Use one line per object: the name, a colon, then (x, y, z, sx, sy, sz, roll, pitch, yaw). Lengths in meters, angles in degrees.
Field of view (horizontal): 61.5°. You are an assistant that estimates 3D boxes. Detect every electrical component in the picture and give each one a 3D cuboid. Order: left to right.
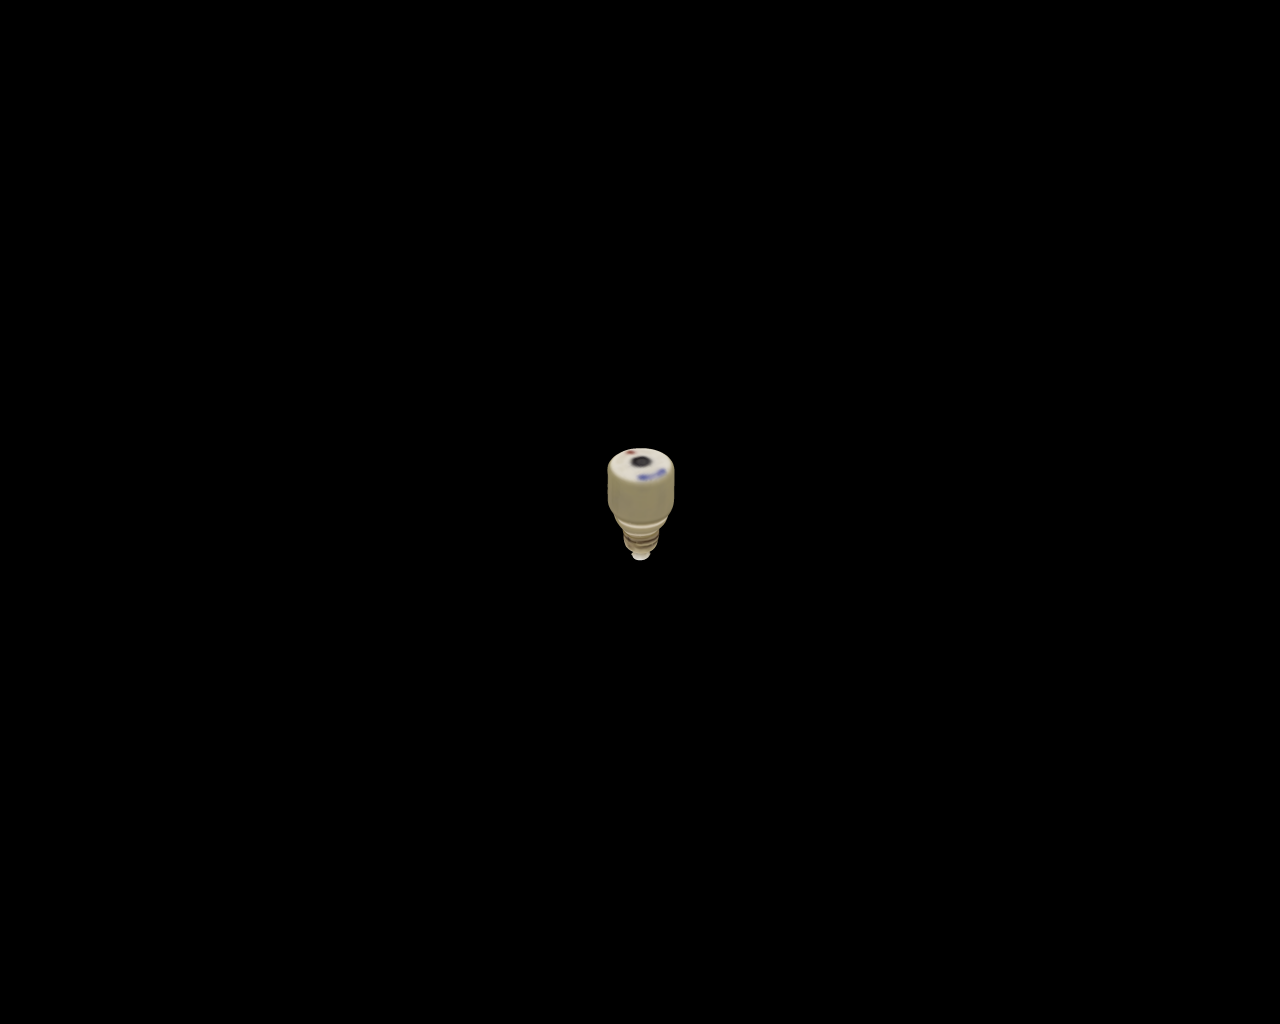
electrical component: (0.001, -0.003, 0.650, 0.040, 0.078, 0.040, 0, 36, 0)
